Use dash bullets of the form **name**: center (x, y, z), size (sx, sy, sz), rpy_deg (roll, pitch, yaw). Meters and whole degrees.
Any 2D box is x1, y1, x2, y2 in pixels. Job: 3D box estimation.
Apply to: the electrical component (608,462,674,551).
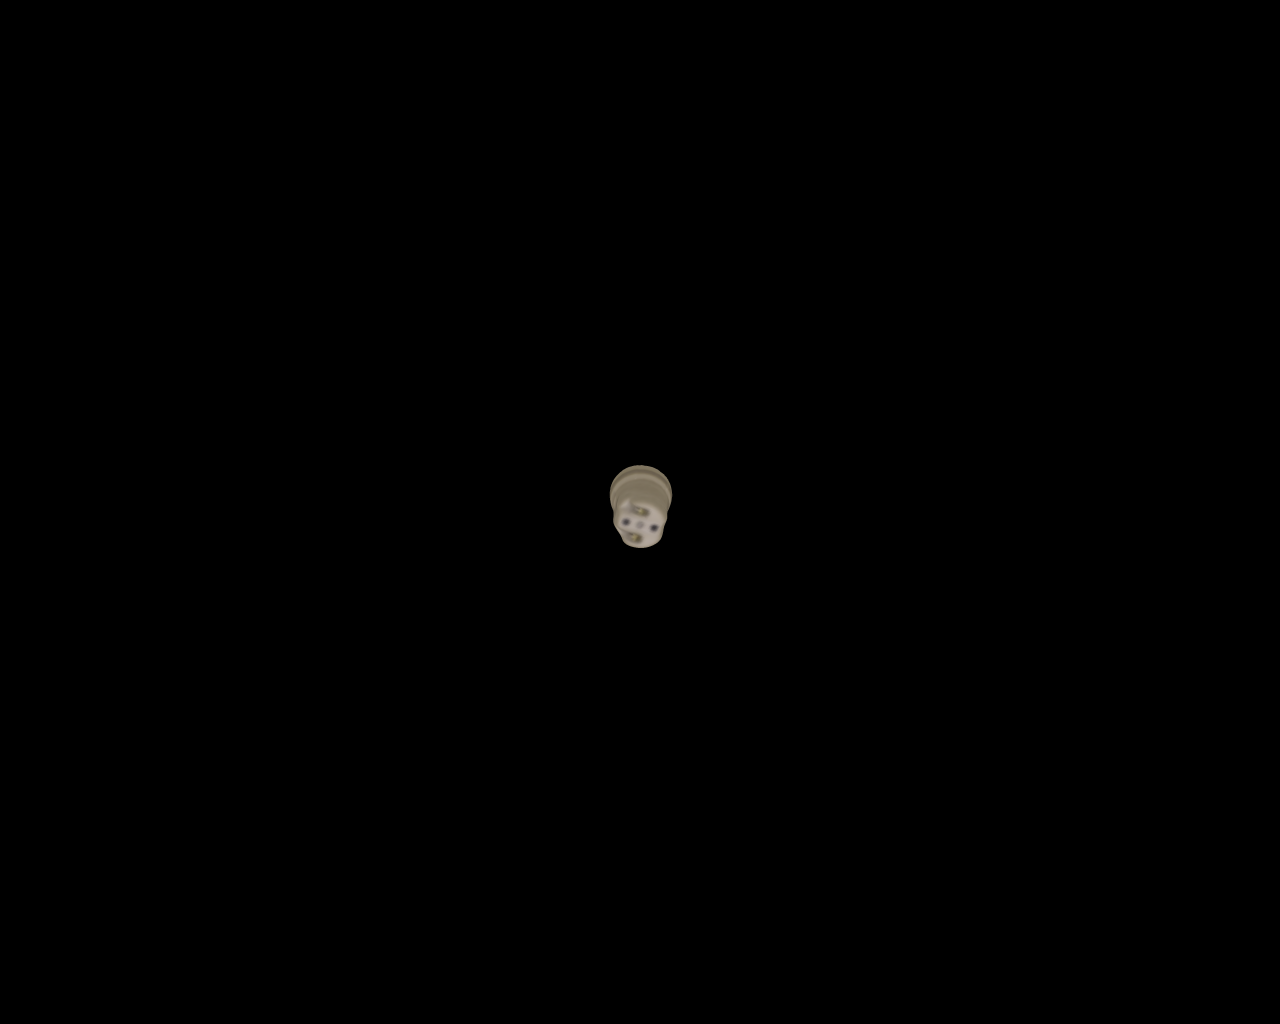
- **electrical component**: center (0.001, -0.003, 0.650), size (0.040, 0.040, 0.046), rpy_deg (0, 29, 0)
